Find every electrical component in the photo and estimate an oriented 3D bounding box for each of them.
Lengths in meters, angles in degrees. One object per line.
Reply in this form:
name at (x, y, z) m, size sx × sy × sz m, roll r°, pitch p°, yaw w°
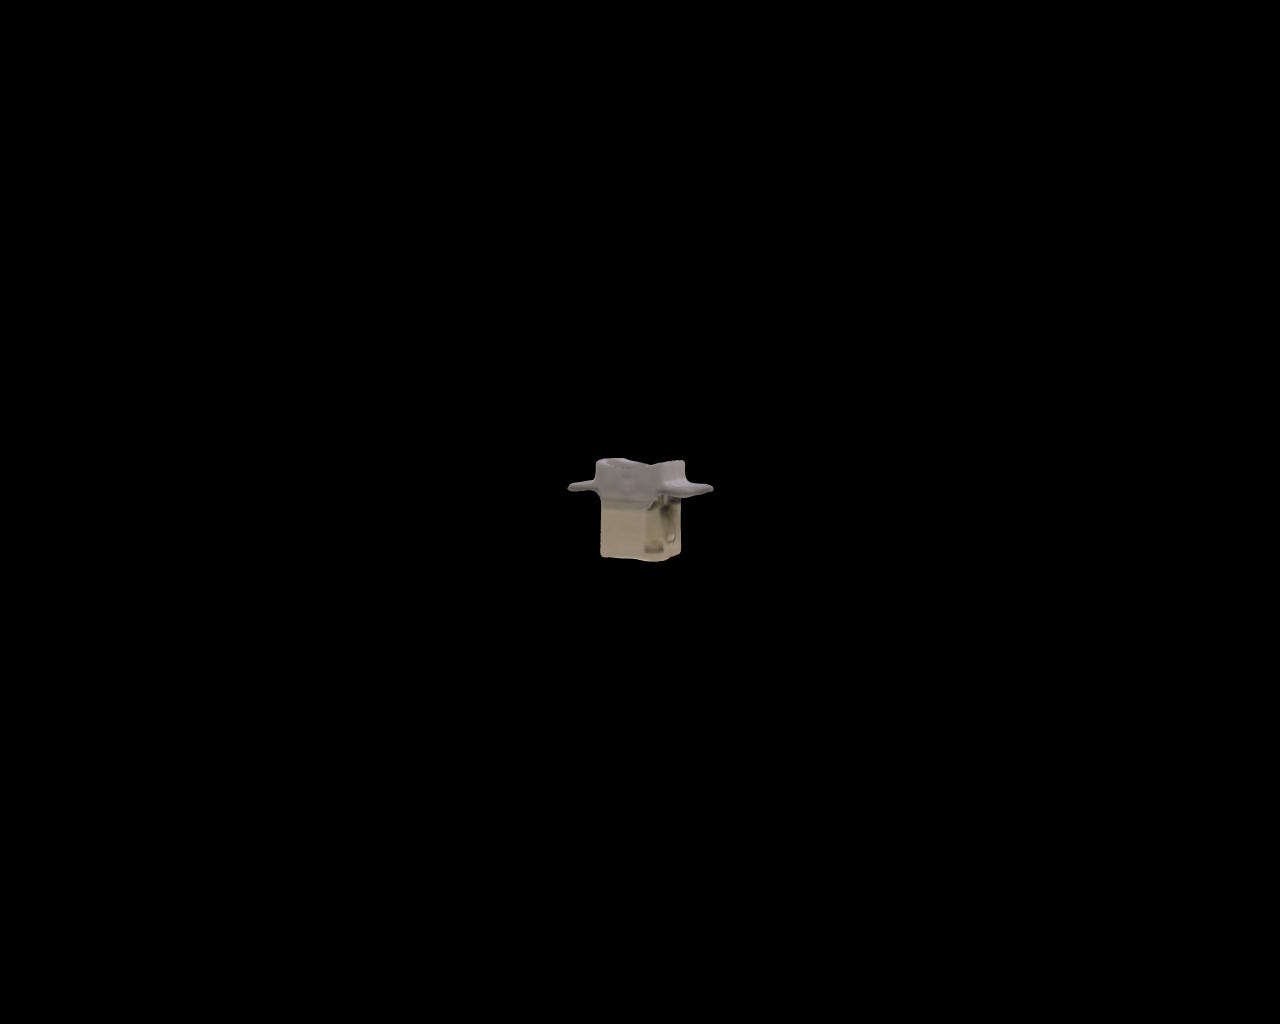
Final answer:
electrical component at (0.001, -0.003, 0.650) m, size 0.081 × 0.063 × 0.042 m, roll 3°, pitch 8°, yaw 26°
